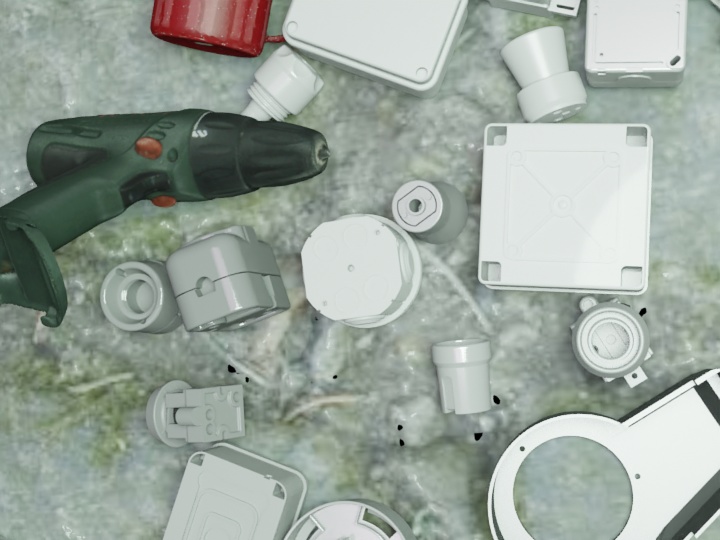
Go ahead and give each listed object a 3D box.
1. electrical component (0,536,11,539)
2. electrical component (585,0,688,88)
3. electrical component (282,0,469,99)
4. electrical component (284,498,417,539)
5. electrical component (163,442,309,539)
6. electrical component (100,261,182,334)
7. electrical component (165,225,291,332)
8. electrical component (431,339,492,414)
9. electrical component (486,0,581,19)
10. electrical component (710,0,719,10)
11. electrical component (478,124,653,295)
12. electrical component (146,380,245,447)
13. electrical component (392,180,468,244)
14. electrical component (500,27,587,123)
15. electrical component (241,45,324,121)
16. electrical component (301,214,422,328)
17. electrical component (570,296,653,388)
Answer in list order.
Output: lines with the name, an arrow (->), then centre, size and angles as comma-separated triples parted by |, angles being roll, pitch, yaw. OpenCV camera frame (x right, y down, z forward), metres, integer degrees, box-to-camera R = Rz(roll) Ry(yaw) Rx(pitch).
electrical component -> -0.271, 0.239, 0.792 | 0.121, 0.078, 0.063 | 14, 119, 15
electrical component -> 0.181, -0.169, 0.703 | 0.062, 0.061, 0.096 | 2, 88, 14
electrical component -> 0.012, -0.173, 0.742 | 0.113, 0.057, 0.078 | 21, 92, 7
electrical component -> -0.006, 0.205, 0.730 | 0.099, 0.064, 0.099 | -1, 87, 15
electrical component -> -0.090, 0.186, 0.756 | 0.078, 0.057, 0.113 | 19, 92, 14
electrical component -> -0.157, 0.020, 0.786 | 0.055, 0.047, 0.055 | -1, 87, 14
electrical component -> -0.092, 0.007, 0.745 | 0.054, 0.095, 0.059 | -21, 82, 12
electrical component -> 0.070, 0.072, 0.731 | 0.040, 0.040, 0.046 | -5, 92, 14
electrical component -> 0.122, -0.240, 0.721 | 0.079, 0.063, 0.121 | 15, 91, 15
electrical component -> 0.251, -0.188, 0.689 | 0.057, 0.058, 0.078 | 45, 98, 9
electrical component -> 0.136, -0.040, 0.710 | 0.109, 0.056, 0.108 | 2, 88, 14
electrical component -> -0.118, 0.102, 0.767 | 0.055, 0.066, 0.048 | -6, 86, 33
electrical component -> 0.046, -0.041, 0.729 | 0.044, 0.065, 0.044 | 0, 89, 17
electrical component -> 0.124, -0.129, 0.724 | 0.045, 0.045, 0.055 | -20, 83, 12
electrical component -> -0.060, -0.126, 0.772 | 0.062, 0.043, 0.043 | -45, 78, 9
electrical component -> 0.000, 0.000, 0.746 | 0.080, 0.051, 0.080 | -1, 87, 14
electrical component -> 0.163, 0.045, 0.699 | 0.048, 0.055, 0.066 | -33, 80, 10
